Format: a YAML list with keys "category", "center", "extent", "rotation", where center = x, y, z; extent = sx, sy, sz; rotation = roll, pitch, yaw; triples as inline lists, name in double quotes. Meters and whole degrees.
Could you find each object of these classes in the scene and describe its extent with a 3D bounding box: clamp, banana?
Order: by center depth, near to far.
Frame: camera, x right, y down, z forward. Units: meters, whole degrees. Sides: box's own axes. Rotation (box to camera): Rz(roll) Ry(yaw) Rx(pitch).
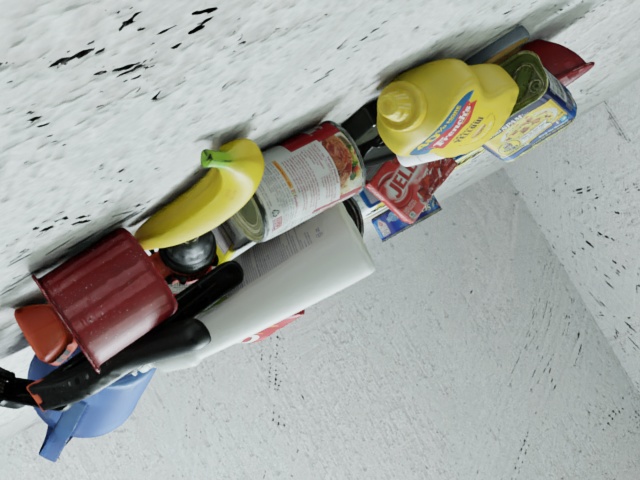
- category: "banana"
  center: [-0.087, -0.036, 0.812]
  extent: [0.069, 0.037, 0.198]
  rotation: [-3, 162, -25]
- category: "clamp"
  center: [-0.159, 0.088, 0.925]
  extent: [0.210, 0.036, 0.164]
  rotation: [-27, -169, 20]
- category: "clamp"
  center: [-0.311, 0.148, 1.063]
  extent: [0.039, 0.120, 0.172]
  rotation: [-67, -167, -19]

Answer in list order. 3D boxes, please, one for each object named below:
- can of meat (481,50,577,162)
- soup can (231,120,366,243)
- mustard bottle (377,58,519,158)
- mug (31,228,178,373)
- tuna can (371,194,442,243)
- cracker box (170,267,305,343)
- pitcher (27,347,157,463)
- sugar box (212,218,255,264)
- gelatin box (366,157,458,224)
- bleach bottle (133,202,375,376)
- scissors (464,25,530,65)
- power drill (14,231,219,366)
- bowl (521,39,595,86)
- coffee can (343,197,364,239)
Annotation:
- category: "can of meat"
  center: [0.192, -0.128, 1.047]
  extent: [0.102, 0.057, 0.083]
  rotation: [-32, 148, 25]
- category: "soup can"
  center: [-0.022, -0.048, 0.878]
  extent: [0.102, 0.068, 0.069]
  rotation: [-28, 176, -24]
- category: "mustard bottle"
  center: [0.101, -0.114, 0.927]
  extent: [0.096, 0.058, 0.191]
  rotation: [-45, 162, 26]
- category: "mug"
  center: [-0.166, 0.048, 0.848]
  extent: [0.081, 0.093, 0.117]
  rotation: [-34, 161, -13]
- category: "tuna can"
  center: [0.107, -0.031, 1.326]
  extent: [0.086, 0.034, 0.086]
  rotation: [-29, 179, -1]
- category: "cracker box"
  center: [-0.123, 0.075, 1.227]
  extent: [0.164, 0.072, 0.214]
  rotation: [0, 166, -16]
- category: "pitcher"
  center: [-0.243, 0.140, 1.149]
  extent: [0.144, 0.149, 0.243]
  rotation: [-16, 167, -23]
- category: "sugar box"
  center: [-0.062, -0.024, 1.058]
  extent: [0.093, 0.048, 0.176]
  rotation: [-32, 174, -17]
- category: "gelatin box"
  center: [0.099, -0.075, 1.188]
  extent: [0.089, 0.073, 0.030]
  rotation: [-52, -158, -6]
- category: "bleach bottle"
  center: [-0.075, 0.052, 1.013]
  extent: [0.251, 0.068, 0.102]
  rotation: [-29, -155, 5]
- category: "scissors"
  center: [0.120, -0.149, 1.044]
  extent: [0.202, 0.016, 0.096]
  rotation: [-32, 176, 26]
- category: "power drill"
  center: [-0.177, 0.043, 0.963]
  extent: [0.187, 0.057, 0.184]
  rotation: [-29, 174, -10]
- category: "bowl"
  center: [0.215, -0.172, 1.167]
  extent: [0.162, 0.055, 0.162]
  rotation: [-30, 176, -2]
- category: "coffee can"
  center: [-0.017, -0.002, 1.257]
  extent: [0.102, 0.103, 0.140]
  rotation: [-29, 176, -20]
